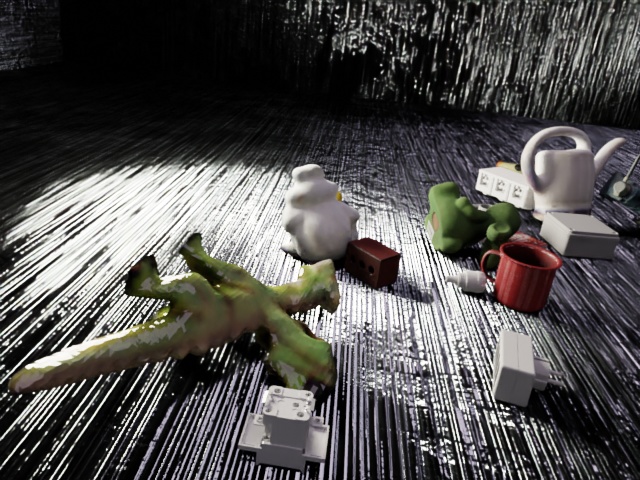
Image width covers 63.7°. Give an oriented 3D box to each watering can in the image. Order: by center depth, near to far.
[{"bbox_3d":[0.600,-0.150,1.202,0.348,0.223,0.104,-3,7,-26],"label":"watering can"}]

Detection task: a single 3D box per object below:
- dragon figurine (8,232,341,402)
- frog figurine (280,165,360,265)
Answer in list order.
[{"bbox_3d":[-0.091,0.106,0.588,0.244,0.120,0.417,22,28,15],"label":"dragon figurine"},{"bbox_3d":[0.003,-0.044,0.870,0.137,0.156,0.125,1,25,-15],"label":"frog figurine"}]
